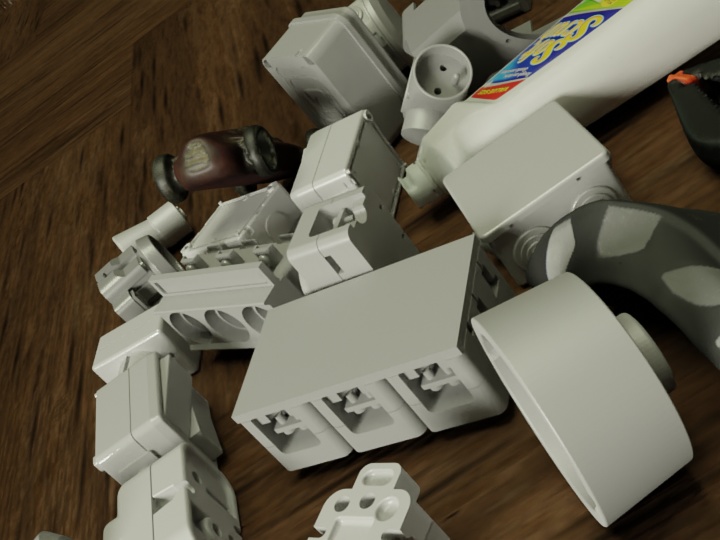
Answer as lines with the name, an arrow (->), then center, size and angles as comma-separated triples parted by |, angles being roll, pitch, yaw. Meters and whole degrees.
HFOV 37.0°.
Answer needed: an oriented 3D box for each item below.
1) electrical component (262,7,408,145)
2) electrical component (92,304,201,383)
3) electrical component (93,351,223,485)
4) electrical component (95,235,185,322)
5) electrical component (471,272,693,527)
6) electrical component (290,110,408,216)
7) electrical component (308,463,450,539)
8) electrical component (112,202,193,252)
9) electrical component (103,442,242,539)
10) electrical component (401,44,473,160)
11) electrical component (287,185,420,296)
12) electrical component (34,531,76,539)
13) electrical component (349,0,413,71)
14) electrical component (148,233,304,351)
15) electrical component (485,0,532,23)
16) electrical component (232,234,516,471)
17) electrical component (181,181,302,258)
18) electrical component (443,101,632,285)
electrical component -> -0.013, -0.154, 0.879 | 0.078, 0.113, 0.057 | 11, 59, 53
electrical component -> -0.159, 0.074, 0.796 | 0.066, 0.047, 0.076 | -29, 31, 17
electrical component -> -0.131, 0.107, 0.704 | 0.061, 0.061, 0.096 | -35, 30, 7
electrical component -> -0.181, 0.008, 0.901 | 0.057, 0.058, 0.078 | -42, 30, 0
electrical component -> 0.104, 0.051, 0.479 | 0.060, 0.108, 0.108 | -32, 30, 0
electrical component -> -0.011, -0.061, 0.802 | 0.061, 0.061, 0.096 | -21, 34, 29
electrical component -> 0.012, 0.140, 0.506 | 0.058, 0.057, 0.078 | -10, 41, 41
electrical component -> -0.186, -0.032, 0.977 | 0.065, 0.044, 0.044 | -39, 29, -9
electrical component -> -0.108, 0.154, 0.622 | 0.059, 0.053, 0.095 | -35, 30, 7
electrical component -> 0.052, -0.116, 0.800 | 0.077, 0.044, 0.079 | 103, -179, -77
electrical component -> 0.000, 0.000, 0.677 | 0.056, 0.089, 0.050 | -18, 36, 33
electrical component -> -0.165, 0.191, 0.612 | 0.051, 0.080, 0.080 | -50, 31, -8
electrical component -> 0.013, -0.205, 0.954 | 0.051, 0.080, 0.080 | -34, 30, 18
electrical component -> -0.079, 0.017, 0.753 | 0.121, 0.078, 0.063 | -6, 44, 44
electrical component -> 0.087, -0.290, 0.915 | 0.062, 0.150, 0.089 | -20, 35, 28
electrical component -> 0.012, 0.052, 0.620 | 0.150, 0.061, 0.089 | -20, 35, 29
electrical component -> -0.086, -0.018, 0.833 | 0.096, 0.061, 0.061 | -13, 36, 48
electrical component -> 0.109, -0.047, 0.661 | 0.100, 0.048, 0.099 | -35, 30, 7
